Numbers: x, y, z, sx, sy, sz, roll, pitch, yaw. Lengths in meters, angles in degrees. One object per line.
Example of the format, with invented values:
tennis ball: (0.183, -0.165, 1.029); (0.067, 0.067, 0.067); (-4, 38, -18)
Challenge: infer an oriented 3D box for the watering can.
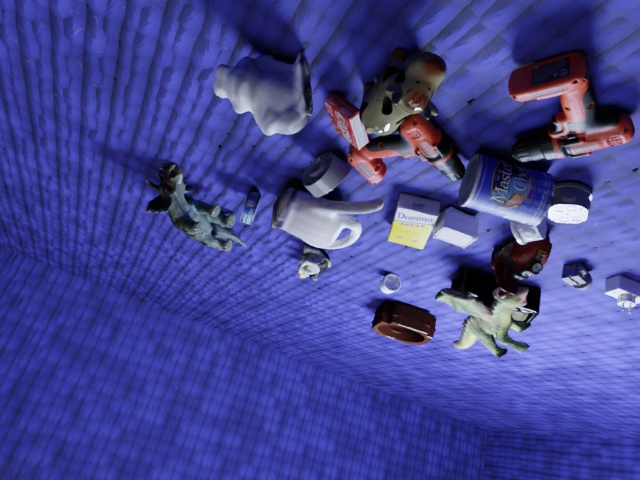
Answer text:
watering can: (0.004, -0.062, 1.231); (0.224, 0.106, 0.342); (22, -25, -10)

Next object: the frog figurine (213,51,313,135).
frog figurine: (-0.093, -0.242, 0.863); (0.159, 0.137, 0.123); (-5, 2, 3)

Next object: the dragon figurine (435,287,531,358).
dragon figurine: (0.421, 0.205, 1.404); (0.242, 0.124, 0.404); (43, -32, -8)
